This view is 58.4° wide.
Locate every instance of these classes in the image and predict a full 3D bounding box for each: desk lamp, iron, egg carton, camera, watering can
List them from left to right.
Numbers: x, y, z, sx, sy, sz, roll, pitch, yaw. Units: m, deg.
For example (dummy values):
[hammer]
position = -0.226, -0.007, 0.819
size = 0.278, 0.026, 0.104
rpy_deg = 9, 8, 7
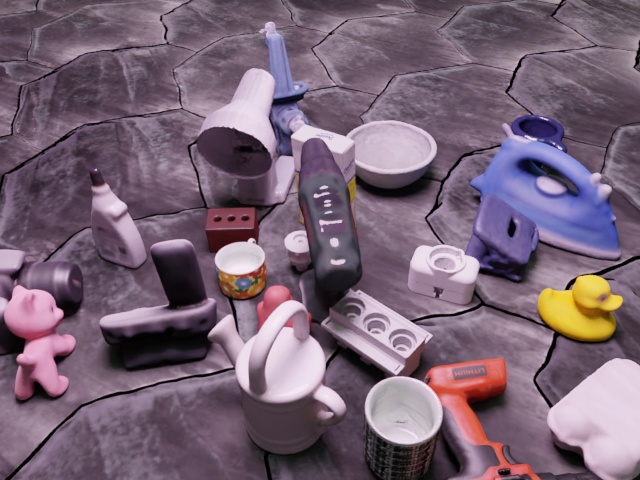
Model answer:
[camera]
position = -0.411, 0.071, 0.792
size = 0.137, 0.101, 0.143
rpy_deg = -4, 42, -3
[desk lamp]
position = -0.113, -0.160, 0.956
size = 0.117, 0.214, 0.203
rpy_deg = 7, 43, 9
[watering can]
position = -0.050, 0.144, 0.636
size = 0.172, 0.194, 0.101
rpy_deg = 8, 43, 10
[iron]
position = 0.377, -0.083, 0.916
size = 0.119, 0.141, 0.257
rpy_deg = -33, 51, -30
[egg carton]
position = 0.340, 0.205, 0.654
size = 0.150, 0.069, 0.107
rpy_deg = -27, 49, -26

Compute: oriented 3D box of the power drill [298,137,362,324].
[power drill]
position = 0.007, 0.003, 0.779
size = 0.075, 0.209, 0.229
rpy_deg = -7, 43, -7

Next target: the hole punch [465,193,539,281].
[hole punch]
position = 0.281, -0.008, 0.873
size = 0.101, 0.091, 0.109
rpy_deg = 15, 45, 17

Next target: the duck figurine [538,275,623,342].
[duck figurine]
position = 0.355, 0.083, 0.777
size = 0.104, 0.086, 0.078
rpy_deg = 19, 46, 20

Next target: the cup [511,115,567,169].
[cup]
position = 0.393, -0.159, 1.034
size = 0.092, 0.095, 0.117
rpy_deg = -19, 45, -18

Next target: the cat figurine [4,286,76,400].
[cat figurine]
position = -0.363, 0.119, 0.726
size = 0.067, 0.118, 0.127
rpy_deg = -9, 43, -8

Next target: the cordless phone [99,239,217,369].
[cordless phone]
position = -0.211, 0.070, 0.727
size = 0.148, 0.185, 0.094
rpy_deg = -11, 43, -10

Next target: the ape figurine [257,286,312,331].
[ape figurine]
position = -0.053, 0.098, 0.762
size = 0.077, 0.092, 0.076
rpy_deg = 29, 50, 29

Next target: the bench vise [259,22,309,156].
[bench vise]
position = -0.060, -0.285, 1.088
size = 0.122, 0.220, 0.206
rpy_deg = -28, 49, -26

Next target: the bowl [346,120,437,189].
[bowl]
position = 0.124, -0.143, 1.037
size = 0.167, 0.075, 0.167
rpy_deg = 0, 42, 1

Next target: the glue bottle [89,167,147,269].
[glue bottle]
position = -0.311, -0.035, 0.852
size = 0.078, 0.173, 0.037
rpy_deg = 16, 45, 18
